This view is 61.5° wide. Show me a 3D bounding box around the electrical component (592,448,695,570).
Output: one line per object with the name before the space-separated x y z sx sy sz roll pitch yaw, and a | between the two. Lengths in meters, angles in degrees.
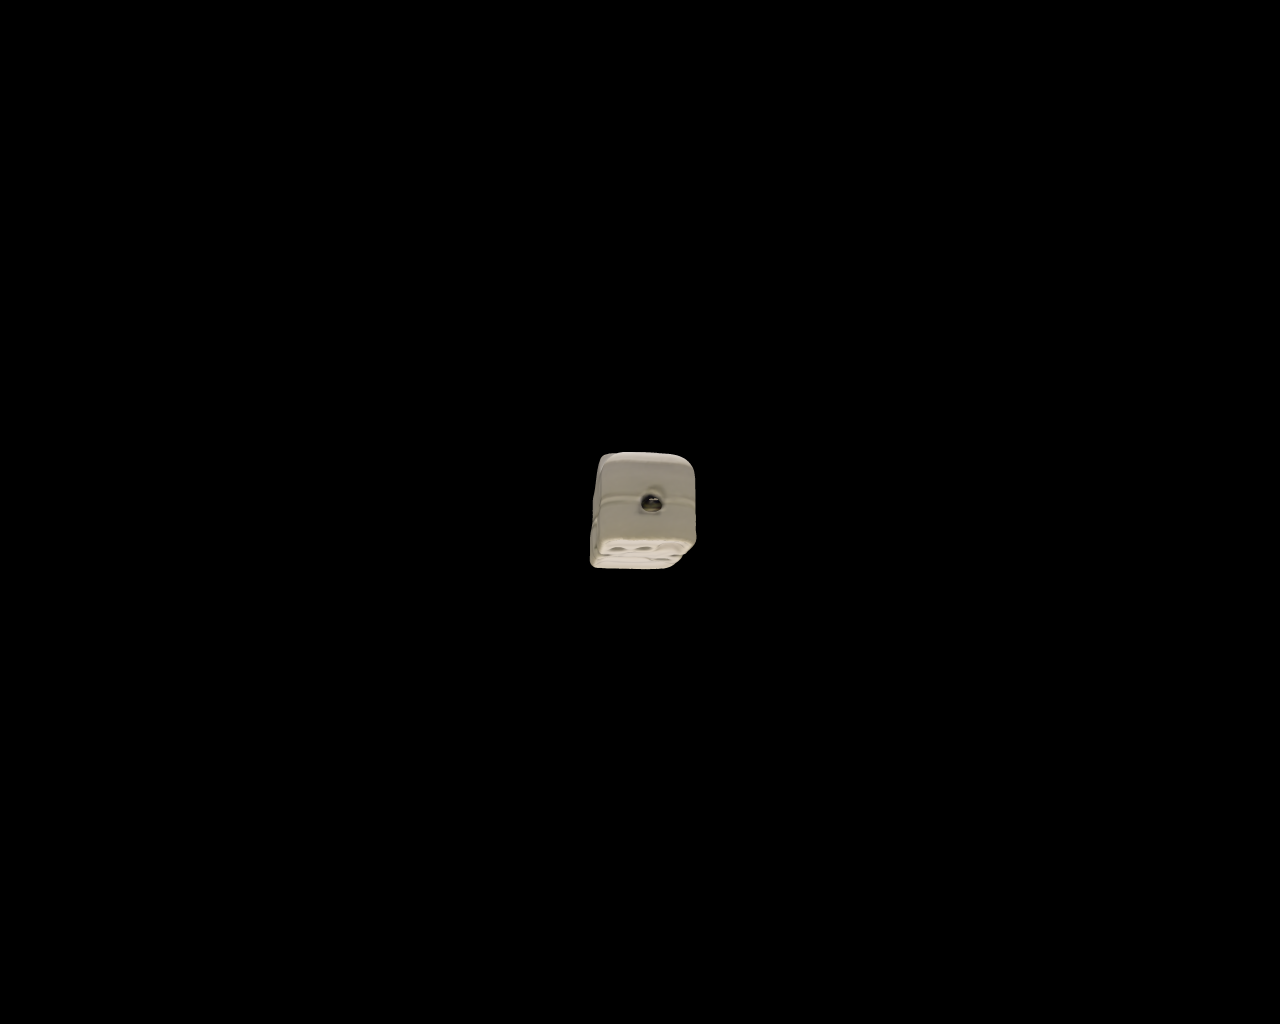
electrical component | 0.001 -0.003 0.650 0.054 0.059 0.095 2 -14 -7
